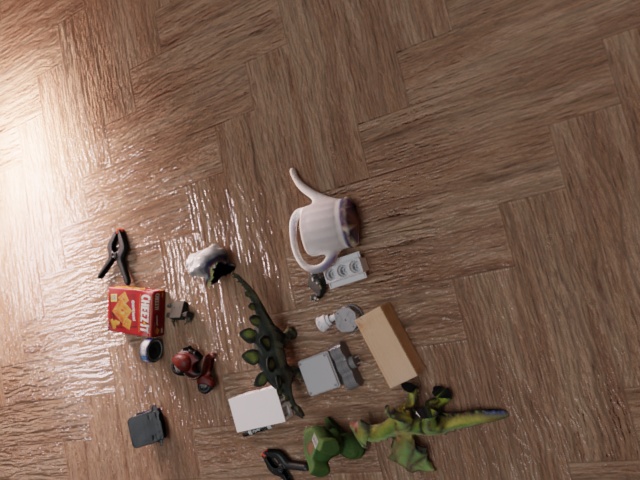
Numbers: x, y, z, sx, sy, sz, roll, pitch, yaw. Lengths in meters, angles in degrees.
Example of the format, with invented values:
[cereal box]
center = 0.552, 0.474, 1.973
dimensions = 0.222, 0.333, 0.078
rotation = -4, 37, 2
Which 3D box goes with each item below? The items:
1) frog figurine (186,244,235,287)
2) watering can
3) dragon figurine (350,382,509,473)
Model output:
[frog figurine]
center = -0.382, 0.067, 1.711
dimensions = 0.161, 0.120, 0.139
rotation = 29, 69, 31
[watering can]
center = 0.005, -0.077, 1.535
dimensions = 0.223, 0.103, 0.352
rotation = -13, 72, 22
[dragon figurine]
center = 0.283, 0.527, 1.398
dimensions = 0.410, 0.124, 0.238
rotation = 8, 114, 9
